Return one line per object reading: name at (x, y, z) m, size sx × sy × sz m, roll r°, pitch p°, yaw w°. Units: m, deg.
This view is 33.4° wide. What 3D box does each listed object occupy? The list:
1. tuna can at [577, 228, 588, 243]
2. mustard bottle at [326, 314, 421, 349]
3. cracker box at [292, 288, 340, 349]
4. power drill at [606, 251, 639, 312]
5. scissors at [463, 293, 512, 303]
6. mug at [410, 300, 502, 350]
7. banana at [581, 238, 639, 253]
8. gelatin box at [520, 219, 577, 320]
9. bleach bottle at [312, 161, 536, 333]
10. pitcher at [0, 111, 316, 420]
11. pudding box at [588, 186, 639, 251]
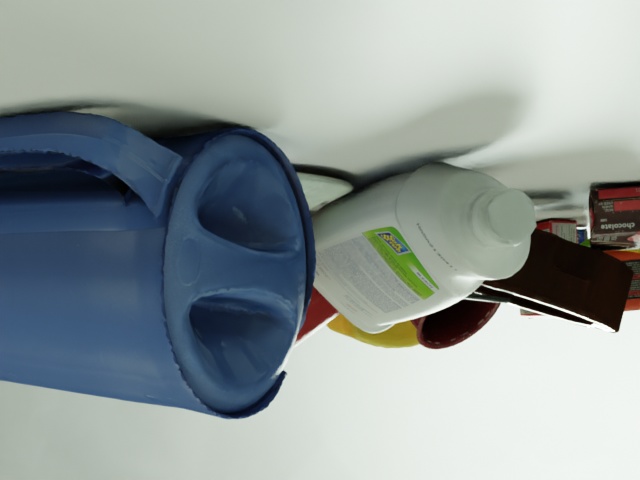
tuna can at (0.246, 0.031, 1.052) m, size 0.034 × 0.086 × 0.086 m, roll 1°, pitch 176°, yaw 11°
mustard bottle at (0.056, 0.079, 1.126) m, size 0.096 × 0.058 × 0.192 m, roll -4°, pitch 180°, yaw -13°
cracker box at (-0.050, 0.068, 1.089) m, size 0.164 × 0.072 × 0.214 m, roll -35°, pitch -176°, yaw -15°
power drill at (0.338, 0.022, 0.991) m, size 0.185 × 0.057 × 0.187 m, roll -11°, pitch 180°, yaw 36°
scissors at (0.062, 0.038, 0.846) m, size 0.202 × 0.016 × 0.096 m, roll 7°, pitch 175°, yaw 23°
mug at (0.099, 0.042, 0.978) m, size 0.117 × 0.081 × 0.093 m, roll -7°, pitch 135°, yaw -32°
banana at (0.269, 0.013, 0.855) m, size 0.037 × 0.070 × 0.198 m, roll 33°, pitch -173°, yaw -13°
gelatin box at (0.211, 0.028, 0.986) m, size 0.030 × 0.089 × 0.073 m, roll 1°, pitch 175°, yaw -12°
bleach bottle at (0.064, 0.006, 0.664) m, size 0.102 × 0.068 × 0.251 m, roll 44°, pitch 163°, yaw -10°
pitcher at (-0.137, 0.008, 0.534) m, size 0.243 × 0.149 × 0.144 m, roll 0°, pitch -168°, yaw 28°
pudding box at (0.236, -0.016, 0.755) m, size 0.090 × 0.039 × 0.113 m, roll -3°, pitch 176°, yaw 14°
